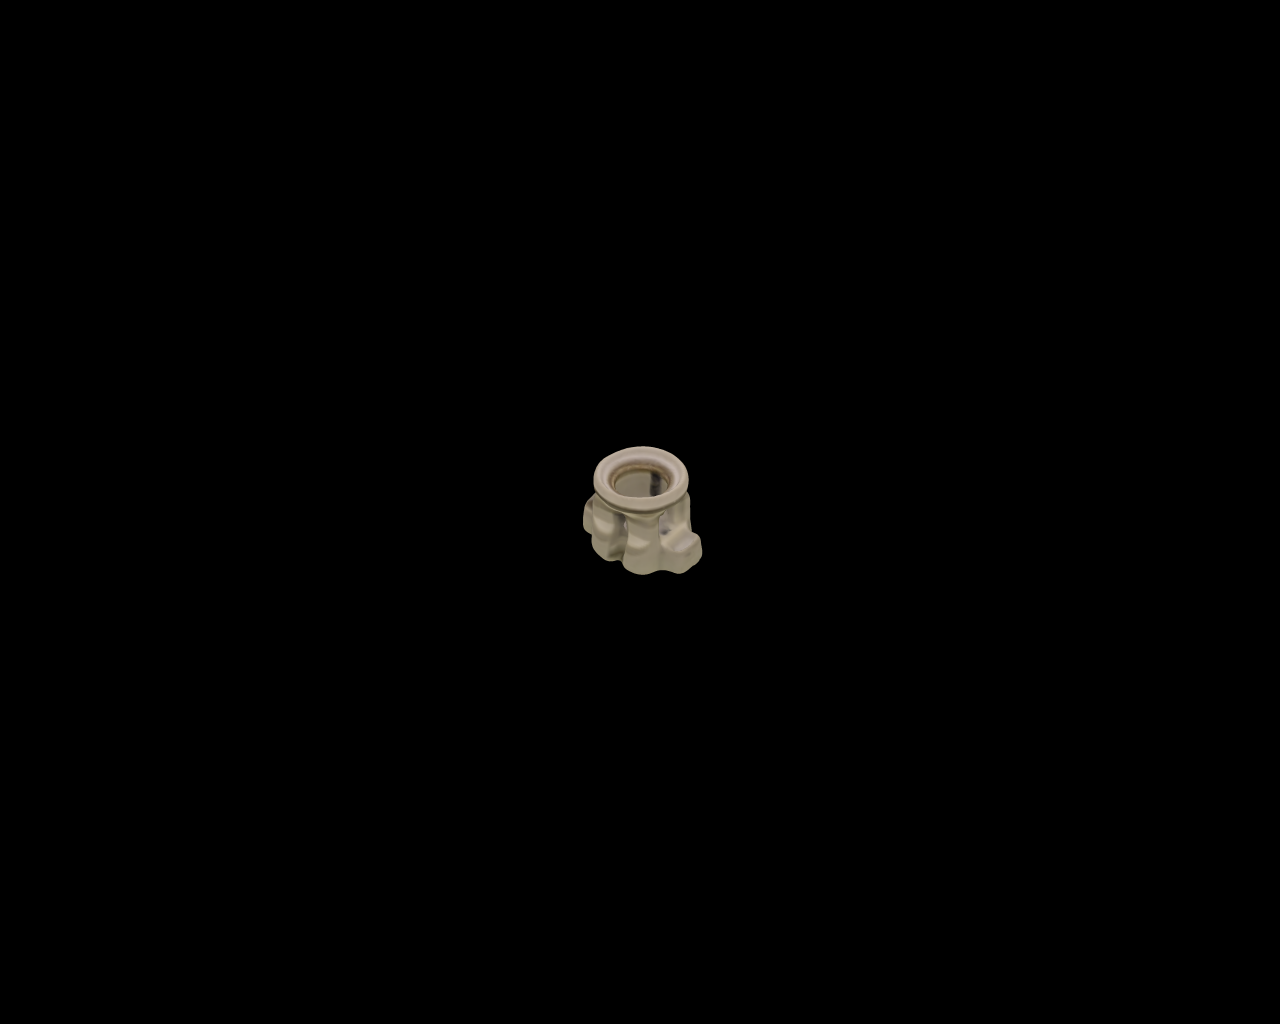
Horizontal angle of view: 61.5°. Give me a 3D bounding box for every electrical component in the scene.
[{"bbox_3d":[0.001,-0.003,0.650,0.078,0.056,0.058,26,46,28],"label":"electrical component"}]
